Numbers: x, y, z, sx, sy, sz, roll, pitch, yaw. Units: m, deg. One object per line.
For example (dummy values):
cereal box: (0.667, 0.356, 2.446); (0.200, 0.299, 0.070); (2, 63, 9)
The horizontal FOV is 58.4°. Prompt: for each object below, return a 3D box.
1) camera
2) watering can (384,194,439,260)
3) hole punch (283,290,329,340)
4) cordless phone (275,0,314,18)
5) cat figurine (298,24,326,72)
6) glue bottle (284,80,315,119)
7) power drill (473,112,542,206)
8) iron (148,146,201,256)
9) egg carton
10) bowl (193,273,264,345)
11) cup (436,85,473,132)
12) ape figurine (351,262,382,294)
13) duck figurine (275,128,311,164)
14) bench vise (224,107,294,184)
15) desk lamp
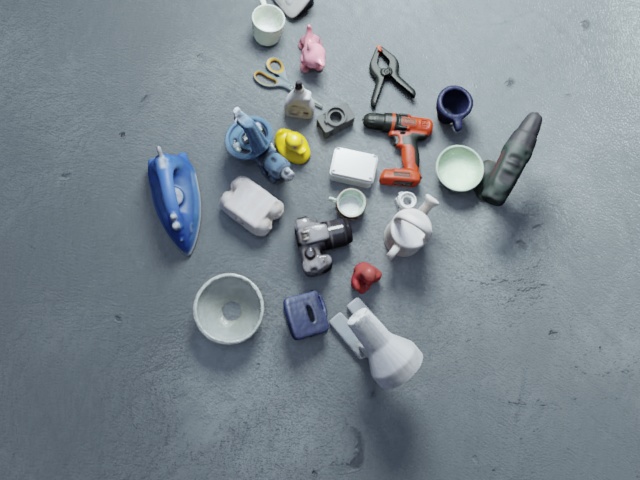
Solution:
camera: (0.013, 0.005, 1.392); (0.137, 0.101, 0.143); (-13, 80, -5)
watering can: (0.216, -0.031, 1.360); (0.101, 0.194, 0.173); (15, 79, 1)
hole punch: (-0.032, 0.177, 1.362); (0.101, 0.091, 0.108); (-18, 80, -5)
cordless phone: (-0.077, -0.680, 1.474); (0.094, 0.185, 0.147); (-37, 83, -8)
cat figurine: (-0.020, -0.490, 1.475); (0.067, 0.117, 0.128); (-7, 80, -3)
glue bottle: (-0.051, -0.352, 1.419); (0.078, 0.173, 0.037); (9, 79, 0)
power drill: (0.446, -0.180, 1.390); (0.075, 0.208, 0.230); (26, 79, 3)
iron: (-0.351, -0.096, 1.375); (0.118, 0.141, 0.258); (-14, 80, -5)
egg carton: (-0.170, -0.083, 1.417); (0.150, 0.069, 0.107); (35, 80, 4)
bowl: (-0.214, 0.166, 1.365); (0.167, 0.074, 0.167); (0, 79, -2)
cup: (0.339, -0.324, 1.470); (0.091, 0.095, 0.118); (-7, 80, -4)
ape figurine: (0.113, 0.088, 1.385); (0.078, 0.092, 0.076); (-7, 80, -3)
duck figurine: (-0.069, -0.246, 1.443); (0.104, 0.086, 0.077); (44, 81, 6)
bench vise: (-0.139, -0.236, 1.370); (0.207, 0.219, 0.121); (25, 79, 3)
desk lamp: (0.121, 0.230, 1.297); (0.118, 0.213, 0.203); (-41, 83, -9)
